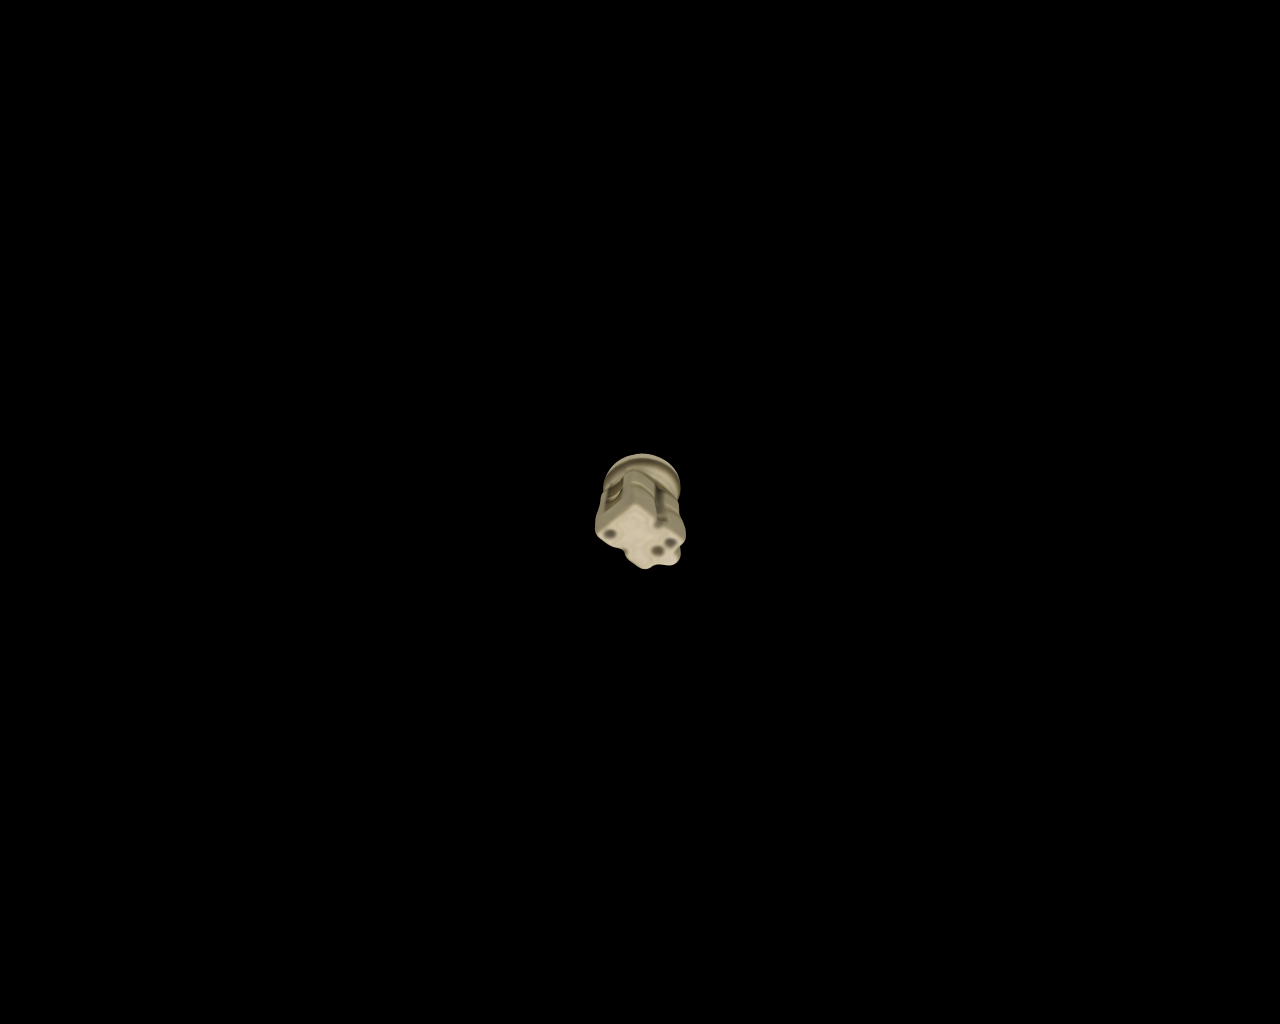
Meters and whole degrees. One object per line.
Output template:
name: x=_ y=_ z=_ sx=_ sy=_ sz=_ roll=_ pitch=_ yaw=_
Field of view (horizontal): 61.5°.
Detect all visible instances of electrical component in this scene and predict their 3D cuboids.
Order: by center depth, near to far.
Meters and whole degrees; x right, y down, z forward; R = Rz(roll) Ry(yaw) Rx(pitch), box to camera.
electrical component: x=0.001 y=-0.003 z=0.650 sx=0.048 sy=0.055 sz=0.066 roll=-36 pitch=-58 yaw=27
